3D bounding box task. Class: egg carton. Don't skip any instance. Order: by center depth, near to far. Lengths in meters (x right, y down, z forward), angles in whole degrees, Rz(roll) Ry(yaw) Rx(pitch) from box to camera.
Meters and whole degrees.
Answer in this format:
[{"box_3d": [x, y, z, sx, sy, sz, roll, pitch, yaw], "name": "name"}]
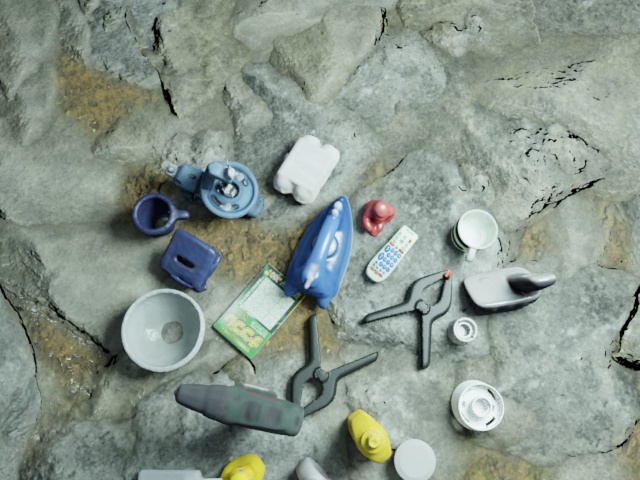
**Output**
[{"box_3d": [-0.031, -0.156, 1.261, 0.107, 0.069, 0.150, 29, 78, 6], "name": "egg carton"}]

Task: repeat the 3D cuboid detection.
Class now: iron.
[{"box_3d": [0.011, 0.004, 1.186, 0.118, 0.141, 0.258, 19, 77, 4], "name": "iron"}]

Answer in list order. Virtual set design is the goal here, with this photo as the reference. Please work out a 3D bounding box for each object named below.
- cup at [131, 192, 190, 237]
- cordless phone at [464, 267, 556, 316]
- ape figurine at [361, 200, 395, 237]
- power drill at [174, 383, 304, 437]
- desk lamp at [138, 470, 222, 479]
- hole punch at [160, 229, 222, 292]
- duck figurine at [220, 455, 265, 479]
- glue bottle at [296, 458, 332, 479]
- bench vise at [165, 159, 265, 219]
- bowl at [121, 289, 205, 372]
[{"box_3d": [-0.329, -0.045, 1.218, 0.117, 0.095, 0.092, -1, 76, -1], "name": "cup"}, {"box_3d": [0.378, 0.092, 1.146, 0.147, 0.185, 0.094, -13, 77, -3], "name": "cordless phone"}, {"box_3d": [0.125, -0.057, 1.227, 0.078, 0.092, 0.076, -13, 77, -3], "name": "ape figurine"}, {"box_3d": [-0.143, 0.313, 1.076, 0.229, 0.208, 0.076, 12, 77, 3], "name": "power drill"}, {"box_3d": [-0.258, 0.487, 1.031, 0.203, 0.213, 0.118, 0, 76, 0], "name": "desk lamp"}, {"box_3d": [-0.272, 0.044, 1.199, 0.108, 0.091, 0.101, 30, 78, 6], "name": "hole punch"}, {"box_3d": [-0.156, 0.466, 1.102, 0.104, 0.086, 0.077, -43, 80, -10], "name": "duck figurine"}, {"box_3d": [-0.010, 0.449, 1.063, 0.078, 0.173, 0.037, 38, 79, 8], "name": "glue bottle"}, {"box_3d": [-0.224, -0.109, 1.170, 0.207, 0.220, 0.121, 2, 76, 0], "name": "bench vise"}, {"box_3d": [-0.313, 0.187, 1.173, 0.167, 0.075, 0.167, 0, 77, 0], "name": "bowl"}]
